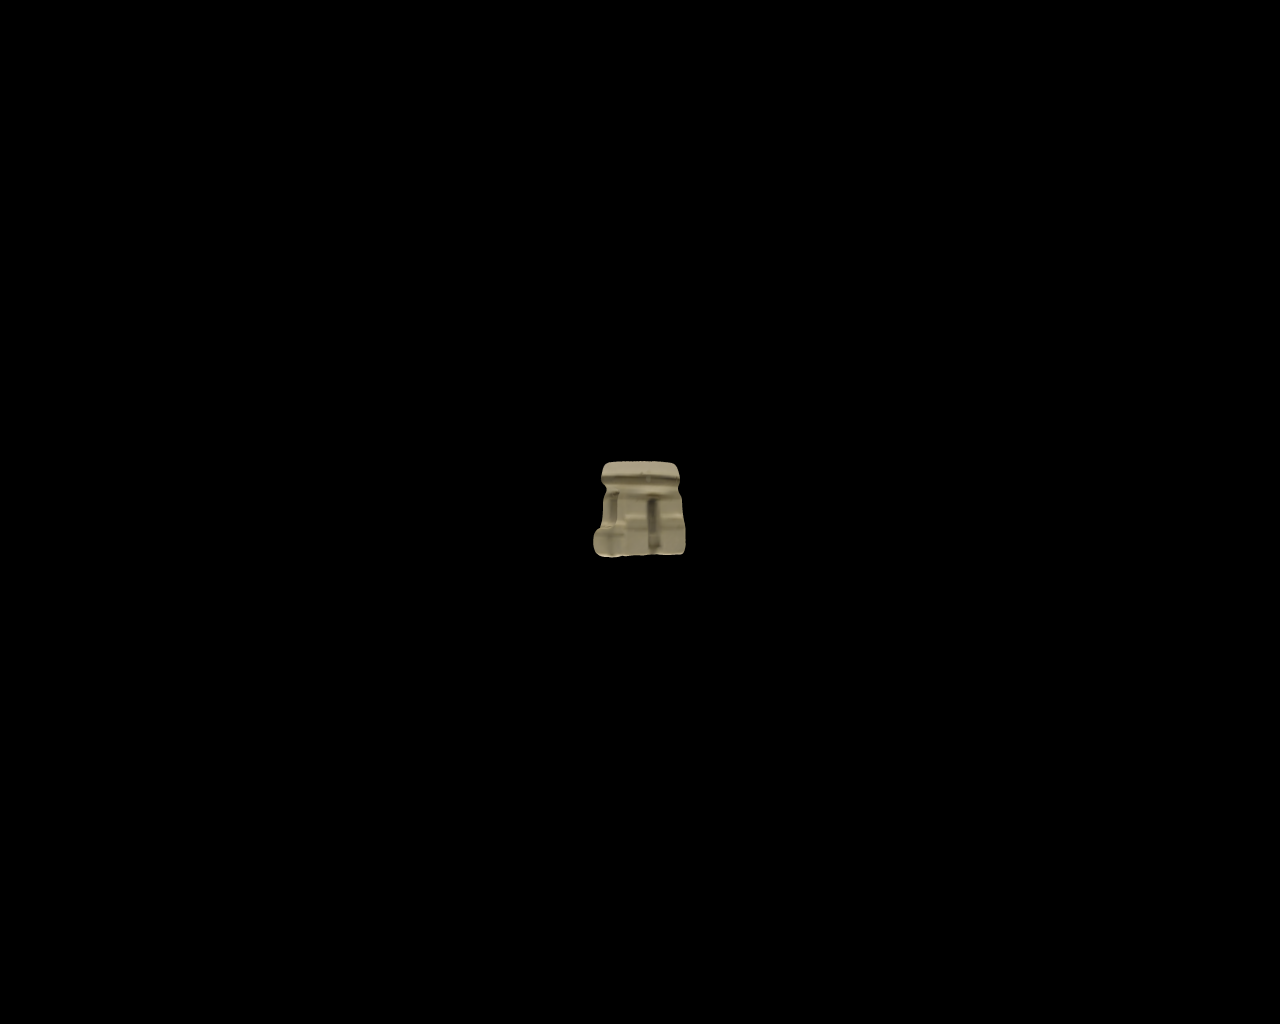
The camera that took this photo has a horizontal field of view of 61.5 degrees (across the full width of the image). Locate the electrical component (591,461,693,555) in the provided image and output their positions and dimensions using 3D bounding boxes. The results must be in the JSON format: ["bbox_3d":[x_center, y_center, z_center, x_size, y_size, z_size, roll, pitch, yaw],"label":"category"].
[{"bbox_3d":[0.001,-0.003,0.650,0.066,0.055,0.048,0,0,-28],"label":"electrical component"}]
